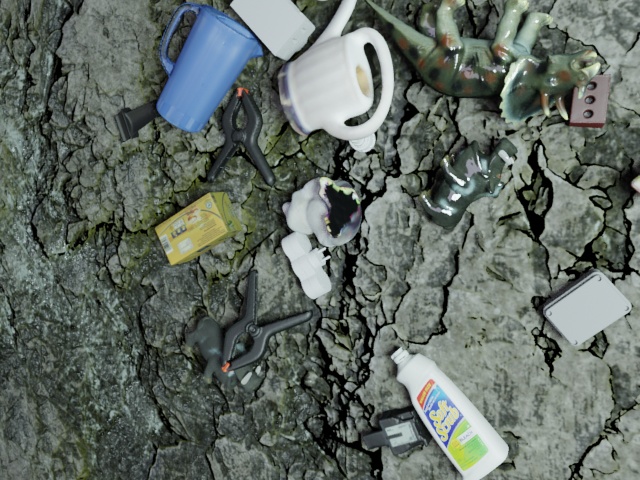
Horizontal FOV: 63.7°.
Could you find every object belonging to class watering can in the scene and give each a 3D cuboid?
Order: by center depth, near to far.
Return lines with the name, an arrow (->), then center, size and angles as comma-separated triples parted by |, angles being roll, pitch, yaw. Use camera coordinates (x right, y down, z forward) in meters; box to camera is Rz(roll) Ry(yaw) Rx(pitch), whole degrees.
watering can -> 0.024, -0.338, 0.975 | 0.223, 0.103, 0.352 | -16, 72, 26

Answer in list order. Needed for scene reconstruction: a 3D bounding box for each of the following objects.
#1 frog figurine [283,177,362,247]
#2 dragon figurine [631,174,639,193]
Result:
frog figurine -> 0.003, -0.051, 1.010 | 0.158, 0.124, 0.137 | -20, 95, 59
dragon figurine -> 0.664, -0.062, 0.724 | 0.410, 0.122, 0.244 | -2, 84, 14
